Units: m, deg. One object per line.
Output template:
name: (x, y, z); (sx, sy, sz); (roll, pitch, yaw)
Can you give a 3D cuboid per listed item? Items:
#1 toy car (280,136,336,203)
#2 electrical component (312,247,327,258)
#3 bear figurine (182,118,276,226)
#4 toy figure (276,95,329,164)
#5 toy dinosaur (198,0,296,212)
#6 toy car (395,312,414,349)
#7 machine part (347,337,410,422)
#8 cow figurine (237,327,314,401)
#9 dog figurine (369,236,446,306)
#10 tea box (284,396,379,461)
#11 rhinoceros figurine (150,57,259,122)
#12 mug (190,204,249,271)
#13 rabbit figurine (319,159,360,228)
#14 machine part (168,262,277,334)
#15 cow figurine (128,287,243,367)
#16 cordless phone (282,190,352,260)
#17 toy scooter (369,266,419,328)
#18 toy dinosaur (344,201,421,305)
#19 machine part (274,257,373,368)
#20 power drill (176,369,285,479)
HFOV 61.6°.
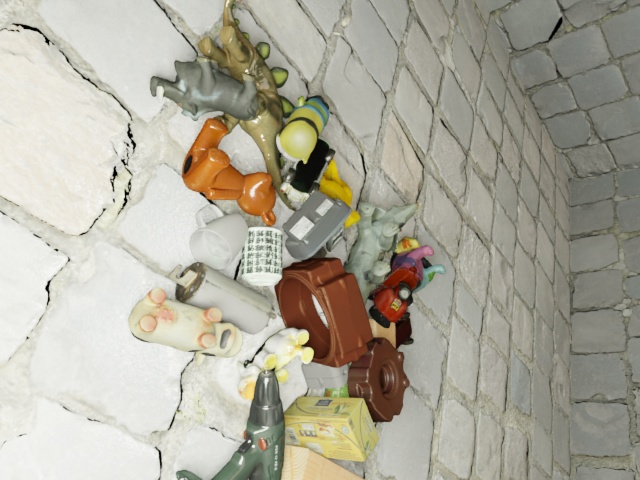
toy car: (-0.024, -0.149, 1.131); (0.073, 0.056, 0.202); (30, 50, -8)
electrical component: (-0.010, 0.034, 1.203); (0.078, 0.045, 0.102); (-46, 117, -46)
bear figurine: (-0.145, -0.113, 0.982); (0.196, 0.132, 0.120); (20, 43, -30)
toy figure: (-0.030, -0.235, 1.091); (0.082, 0.089, 0.180); (28, 50, -1)
toy dinosaur: (-0.126, -0.271, 1.092); (0.198, 0.105, 0.470); (-29, 115, -56)
toy car: (0.199, 0.246, 1.401); (0.202, 0.053, 0.089); (-17, 96, -65)
machine part: (0.126, 0.296, 1.144); (0.179, 0.056, 0.179); (20, 65, -50)
cow figurine: (-0.100, 0.228, 1.010); (0.167, 0.098, 0.068); (-33, 113, -31)
dog figurine: (0.211, 0.101, 1.433); (0.219, 0.192, 0.108); (-39, 119, -13)
tea box: (0.018, 0.363, 1.045); (0.068, 0.170, 0.098); (-37, 111, -50)
rhinoceros figurine: (-0.201, -0.263, 0.949); (0.073, 0.190, 0.112); (-104, -154, -70)
mug: (-0.182, -0.015, 0.974); (0.109, 0.081, 0.107); (60, 29, -14)
rabbit figurine: (0.021, -0.101, 1.251); (0.162, 0.122, 0.173); (64, 24, -3)
machine part: (-0.168, 0.106, 0.953); (0.243, 0.079, 0.079); (35, 54, -42)
cow figurine: (-0.212, 0.148, 0.866); (0.195, 0.127, 0.085); (24, 61, -31)
cordless phone: (-0.002, -0.003, 1.107); (0.146, 0.089, 0.184); (-48, 161, -16)
toy scooter: (0.179, 0.123, 1.252); (0.075, 0.135, 0.184); (43, 14, -3)
toy dinosaur: (0.114, 0.054, 1.295); (0.192, 0.131, 0.405); (81, 33, -66)
machine part: (0.000, 0.139, 1.052); (0.087, 0.201, 0.201); (-23, 99, -31)
power drill: (-0.137, 0.355, 0.896); (0.207, 0.086, 0.231); (-33, 126, -52)
